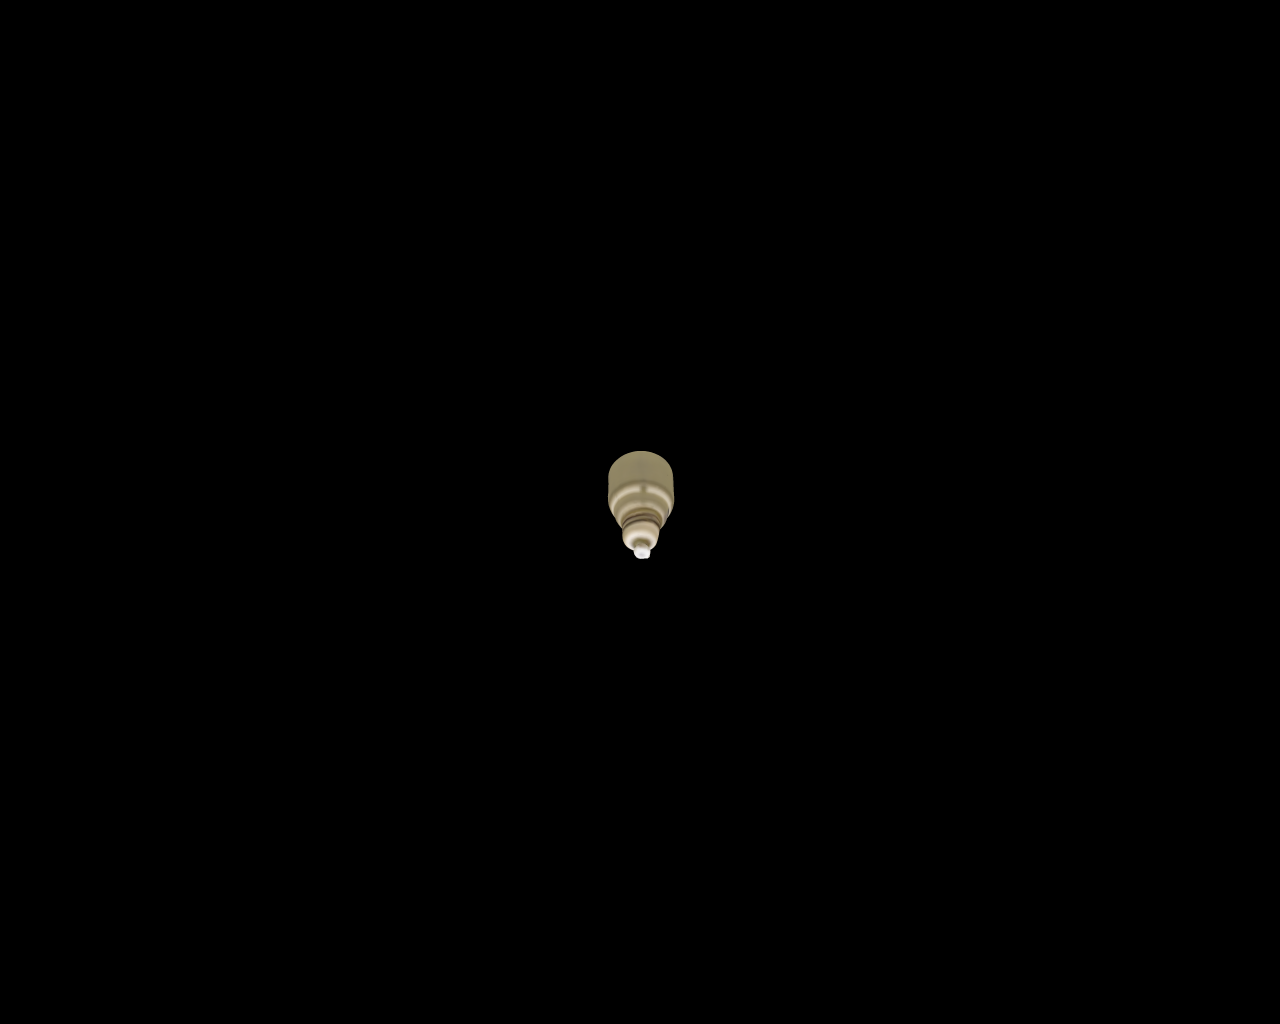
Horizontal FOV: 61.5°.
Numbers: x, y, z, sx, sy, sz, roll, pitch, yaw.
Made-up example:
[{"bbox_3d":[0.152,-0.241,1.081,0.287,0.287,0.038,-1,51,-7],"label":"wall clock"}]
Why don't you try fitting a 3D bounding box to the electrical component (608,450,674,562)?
[{"bbox_3d":[0.001,-0.003,0.650,0.040,0.040,0.078,0,45,0],"label":"electrical component"}]
